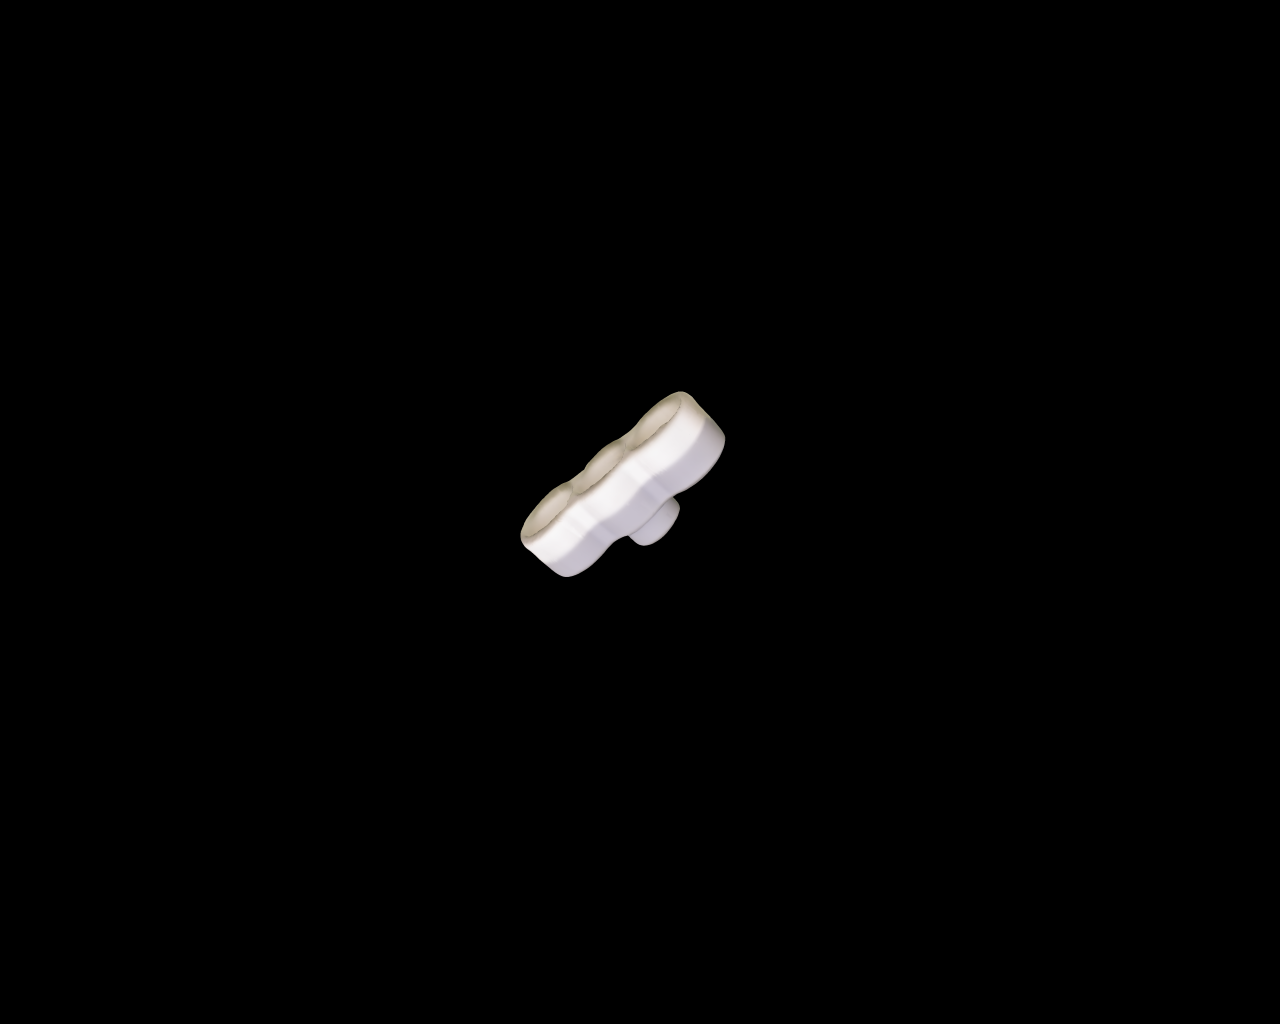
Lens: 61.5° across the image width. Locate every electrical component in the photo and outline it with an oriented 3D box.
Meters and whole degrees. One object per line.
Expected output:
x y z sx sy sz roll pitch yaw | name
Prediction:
0.001 -0.003 0.650 0.138 0.073 0.052 -38 22 18 | electrical component
